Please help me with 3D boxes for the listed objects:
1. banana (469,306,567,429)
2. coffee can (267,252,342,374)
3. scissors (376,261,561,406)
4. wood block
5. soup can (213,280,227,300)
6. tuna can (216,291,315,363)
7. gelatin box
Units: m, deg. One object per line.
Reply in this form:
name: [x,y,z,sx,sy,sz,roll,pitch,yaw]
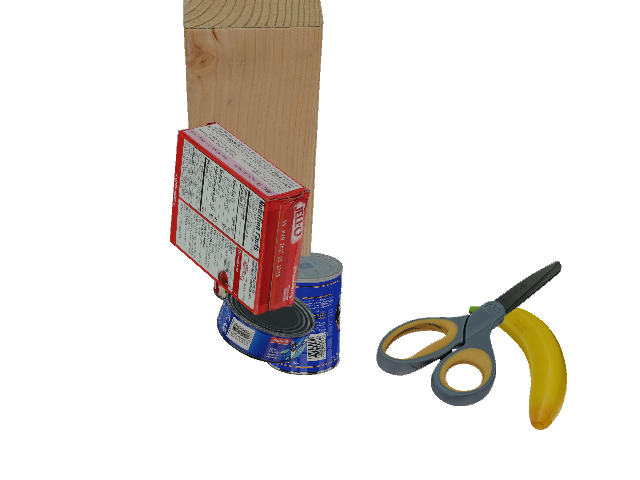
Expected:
banana: [0.223,0.125,1.134,0.069,0.037,0.198,-26,34,2]
coffee can: [-0.023,0.098,1.455,0.103,0.140,0.103,1,19,-1]
scissors: [0.137,0.071,0.818,0.201,0.016,0.096,-17,43,-26]
wood block: [-0.050,-0.091,0.775,0.090,0.206,0.090,-1,44,-4]
soup can: [-0.094,0.014,1.260,0.068,0.102,0.068,0,25,0]
tuna can: [-0.050,0.074,0.971,0.086,0.034,0.086,19,24,-9]
gelatin box: [-0.046,-0.013,0.584,0.030,0.073,0.089,-18,40,-36]
